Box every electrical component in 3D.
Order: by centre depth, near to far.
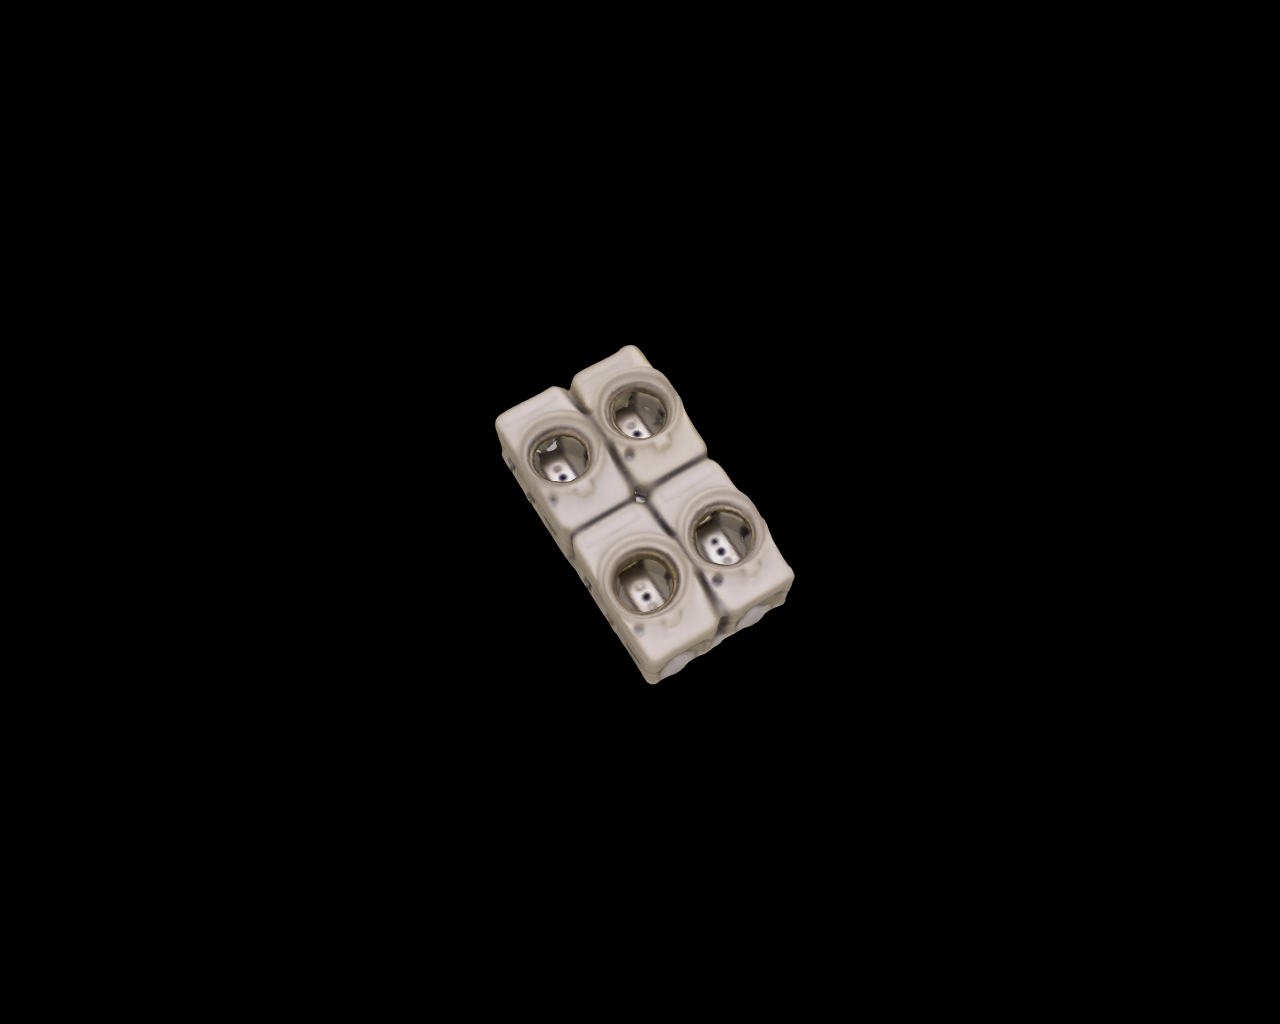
[{"bbox_3d":[0.001,-0.003,0.650,0.105,0.186,0.060,-30,-20,-12],"label":"electrical component"}]
